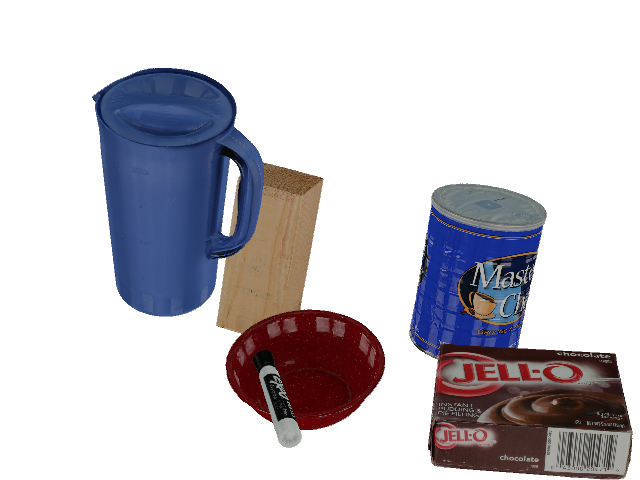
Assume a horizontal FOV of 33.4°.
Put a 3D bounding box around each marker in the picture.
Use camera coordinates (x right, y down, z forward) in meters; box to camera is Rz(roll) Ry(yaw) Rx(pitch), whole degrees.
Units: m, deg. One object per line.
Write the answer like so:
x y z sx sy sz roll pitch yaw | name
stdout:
-0.038 0.128 0.890 0.020 0.020 0.121 0 27 -15 | marker

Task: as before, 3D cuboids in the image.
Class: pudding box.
0.124 0.100 0.640 0.113 0.039 0.090 4 25 7 | pudding box

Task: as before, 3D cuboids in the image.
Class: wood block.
-0.067 0.015 1.386 0.090 0.206 0.090 15 22 12 | wood block

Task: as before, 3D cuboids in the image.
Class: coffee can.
0.142 0.031 0.975 0.103 0.140 0.103 6 22 -3 | coffee can

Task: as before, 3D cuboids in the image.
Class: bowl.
-0.014 0.142 1.091 0.162 0.055 0.162 -3 36 2 | bowl

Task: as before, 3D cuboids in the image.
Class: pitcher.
-0.147 -0.037 1.077 0.144 0.243 0.149 -8 43 -17 | pitcher
